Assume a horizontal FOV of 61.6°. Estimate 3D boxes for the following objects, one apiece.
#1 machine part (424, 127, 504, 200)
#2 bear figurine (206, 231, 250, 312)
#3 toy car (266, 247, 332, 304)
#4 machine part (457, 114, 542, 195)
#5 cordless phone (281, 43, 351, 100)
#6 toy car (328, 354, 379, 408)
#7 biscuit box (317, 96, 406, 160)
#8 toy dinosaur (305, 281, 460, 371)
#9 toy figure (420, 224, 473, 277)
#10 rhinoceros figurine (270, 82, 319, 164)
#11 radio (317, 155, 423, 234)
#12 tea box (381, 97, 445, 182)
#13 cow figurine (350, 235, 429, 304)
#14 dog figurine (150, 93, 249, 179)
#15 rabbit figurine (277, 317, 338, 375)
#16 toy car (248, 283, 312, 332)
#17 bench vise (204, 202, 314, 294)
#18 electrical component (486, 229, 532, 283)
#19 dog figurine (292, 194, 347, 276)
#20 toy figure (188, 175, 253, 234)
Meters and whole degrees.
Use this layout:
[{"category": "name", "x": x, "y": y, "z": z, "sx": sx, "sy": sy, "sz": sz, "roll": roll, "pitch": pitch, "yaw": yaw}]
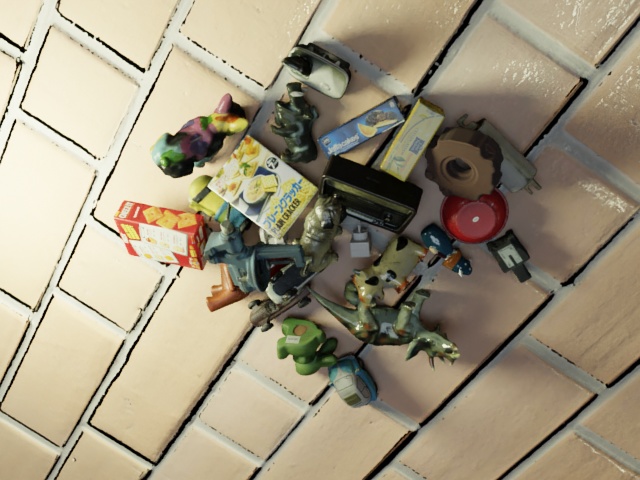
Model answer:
[{"category": "machine part", "x": 0.315, "y": -0.165, "z": 1.187, "sx": 0.180, "sy": 0.056, "sz": 0.179, "roll": 25, "pitch": 146, "yaw": 18}, {"category": "bear figurine", "x": -0.256, "y": 0.069, "z": 1.396, "sx": 0.132, "sy": 0.120, "sz": 0.195, "roll": -20, "pitch": 108, "yaw": 4}, {"category": "toy car", "x": -0.052, "y": 0.081, "z": 1.378, "sx": 0.202, "sy": 0.056, "sz": 0.073, "roll": -40, "pitch": 88, "yaw": -3}, {"category": "machine part", "x": 0.398, "y": -0.187, "z": 1.201, "sx": 0.243, "sy": 0.079, "sz": 0.079, "roll": 41, "pitch": 113, "yaw": -7}, {"category": "cordless phone", "x": -0.008, "y": -0.360, "z": 1.148, "sx": 0.147, "sy": 0.184, "sz": 0.088, "roll": 28, "pitch": 109, "yaw": -1}, {"category": "toy car", "x": 0.089, "y": 0.407, "z": 1.485, "sx": 0.109, "sy": 0.103, "sz": 0.161, "roll": -29, "pitch": 102, "yaw": 21}, {"category": "biscuit box", "x": 0.095, "y": -0.256, "z": 1.237, "sx": 0.203, "sy": 0.063, "sz": 0.059, "roll": -26, "pitch": 104, "yaw": 19}, {"category": "toy dinosaur", "x": 0.160, "y": 0.219, "z": 1.394, "sx": 0.405, "sy": 0.131, "sz": 0.192, "roll": 9, "pitch": 113, "yaw": 14}, {"category": "toy figure", "x": 0.312, "y": 0.028, "z": 1.313, "sx": 0.064, "sy": 0.058, "sz": 0.154, "roll": -42, "pitch": 96, "yaw": -1}, {"category": "rhinoceros figurine", "x": -0.056, "y": -0.269, "z": 1.254, "sx": 0.112, "sy": 0.073, "sz": 0.190, "roll": -6, "pitch": 111, "yaw": 14}, {"category": "radio", "x": 0.111, "y": -0.103, "z": 1.259, "sx": 0.230, "sy": 0.073, "sz": 0.131, "roll": 22, "pitch": 151, "yaw": 1}, {"category": "tea box", "x": 0.208, "y": -0.227, "z": 1.209, "sx": 0.068, "sy": 0.098, "sz": 0.169, "roll": 29, "pitch": 116, "yaw": -1}, {"category": "cow figurine", "x": 0.160, "y": 0.072, "z": 1.309, "sx": 0.127, "sy": 0.085, "sz": 0.195, "roll": 35, "pitch": 76, "yaw": 9}, {"category": "dog figurine", "x": -0.269, "y": -0.246, "z": 1.253, "sx": 0.219, "sy": 0.191, "sz": 0.108, "roll": -29, "pitch": 98, "yaw": 35}, {"category": "rabbit figurine", "x": -0.030, "y": 0.301, "z": 1.477, "sx": 0.159, "sy": 0.121, "sz": 0.170, "roll": -5, "pitch": 129, "yaw": 6}, {"category": "toy car", "x": -0.111, "y": 0.170, "z": 1.439, "sx": 0.202, "sy": 0.053, "sz": 0.089, "roll": -34, "pitch": 74, "yaw": 22}, {"category": "bench vise", "x": -0.137, "y": 0.034, "z": 1.252, "sx": 0.241, "sy": 0.129, "sz": 0.223, "roll": -2, "pitch": 123, "yaw": 12}, {"category": "electrical component", "x": 0.466, "y": 0.042, "z": 1.296, "sx": 0.075, "sy": 0.048, "sz": 0.119, "roll": -37, "pitch": 101, "yaw": 22}, {"category": "dog figurine", "x": -0.006, "y": -0.006, "z": 1.263, "sx": 0.121, "sy": 0.190, "sz": 0.172, "roll": 10, "pitch": 77, "yaw": 0}, {"category": "toy figure", "x": -0.249, "y": -0.091, "z": 1.359, "sx": 0.180, "sy": 0.082, "sz": 0.089, "roll": 35, "pitch": 101, "yaw": 1}]
